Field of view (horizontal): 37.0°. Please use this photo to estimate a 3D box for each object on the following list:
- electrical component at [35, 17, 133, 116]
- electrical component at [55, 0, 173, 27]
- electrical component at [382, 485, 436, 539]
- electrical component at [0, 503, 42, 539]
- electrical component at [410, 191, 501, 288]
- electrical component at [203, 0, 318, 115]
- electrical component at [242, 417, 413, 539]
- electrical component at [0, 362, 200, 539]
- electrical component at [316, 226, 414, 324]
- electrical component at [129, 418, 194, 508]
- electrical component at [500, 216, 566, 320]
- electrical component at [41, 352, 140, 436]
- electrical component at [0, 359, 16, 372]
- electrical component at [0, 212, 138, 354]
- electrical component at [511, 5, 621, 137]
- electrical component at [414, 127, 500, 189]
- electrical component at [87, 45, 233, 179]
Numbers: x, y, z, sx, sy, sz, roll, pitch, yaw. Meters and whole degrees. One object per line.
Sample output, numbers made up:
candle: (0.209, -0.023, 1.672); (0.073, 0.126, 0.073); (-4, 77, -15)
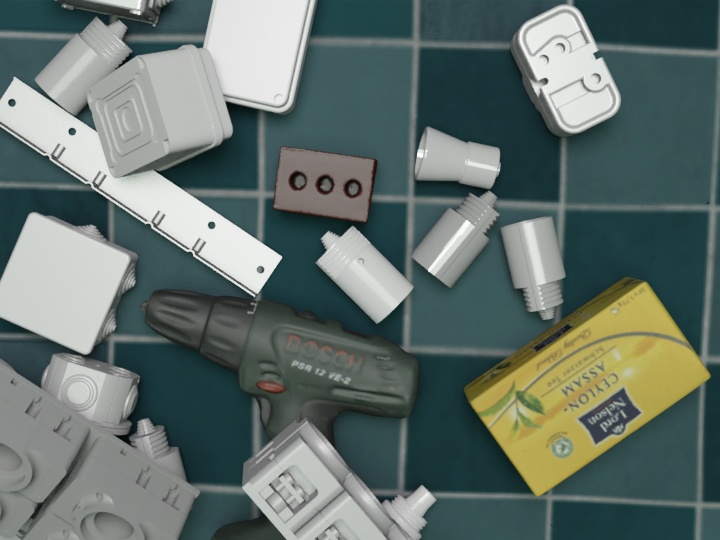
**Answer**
electrical component: (-0.218, -0.169, 0.868); (0.043, 0.043, 0.081); (44, 93, -2)
electrical component: (-0.194, -0.234, 0.854); (0.096, 0.061, 0.061); (11, 94, 0)
electrical component: (0.036, 0.205, 0.889); (0.062, 0.048, 0.048); (-44, 92, -4)
electrical component: (-0.293, 0.205, 0.885); (0.057, 0.058, 0.078); (-42, 92, 6)
electrical component: (0.083, -0.030, 0.873); (0.043, 0.043, 0.081); (39, 93, -2)
electrical component: (-0.081, -0.186, 0.859); (0.078, 0.057, 0.113); (13, 94, 0)
electrical component: (-0.015, 0.187, 0.794); (0.062, 0.089, 0.150); (-40, 94, -4)
electrical component: (-0.234, 0.168, 0.821); (0.186, 0.060, 0.105); (36, 122, -12)
electrical component: (0.000, 0.000, 0.876); (0.081, 0.043, 0.043); (45, 93, -2)
electrical component: (-0.168, 0.162, 0.887); (0.043, 0.043, 0.081); (-14, 93, 1)
electrical component: (0.144, 0.000, 0.875); (0.043, 0.043, 0.081); (-13, 93, 1)
electrical component: (-0.219, 0.101, 0.867); (0.080, 0.080, 0.051); (17, 88, -1)
electrical component: (-0.322, 0.113, 0.875); (0.099, 0.064, 0.099); (0, 93, 0)
electrical component: (-0.238, 0.010, 0.876); (0.100, 0.048, 0.099); (24, 93, -1)
electrical component: (0.162, -0.156, 0.857); (0.054, 0.059, 0.095); (-26, 93, 2)
electrical component: (0.081, -0.088, 0.872); (0.065, 0.044, 0.044); (11, 94, -5)
electrical component: (-0.156, -0.121, 0.833); (0.057, 0.113, 0.078); (-19, 94, -37)
